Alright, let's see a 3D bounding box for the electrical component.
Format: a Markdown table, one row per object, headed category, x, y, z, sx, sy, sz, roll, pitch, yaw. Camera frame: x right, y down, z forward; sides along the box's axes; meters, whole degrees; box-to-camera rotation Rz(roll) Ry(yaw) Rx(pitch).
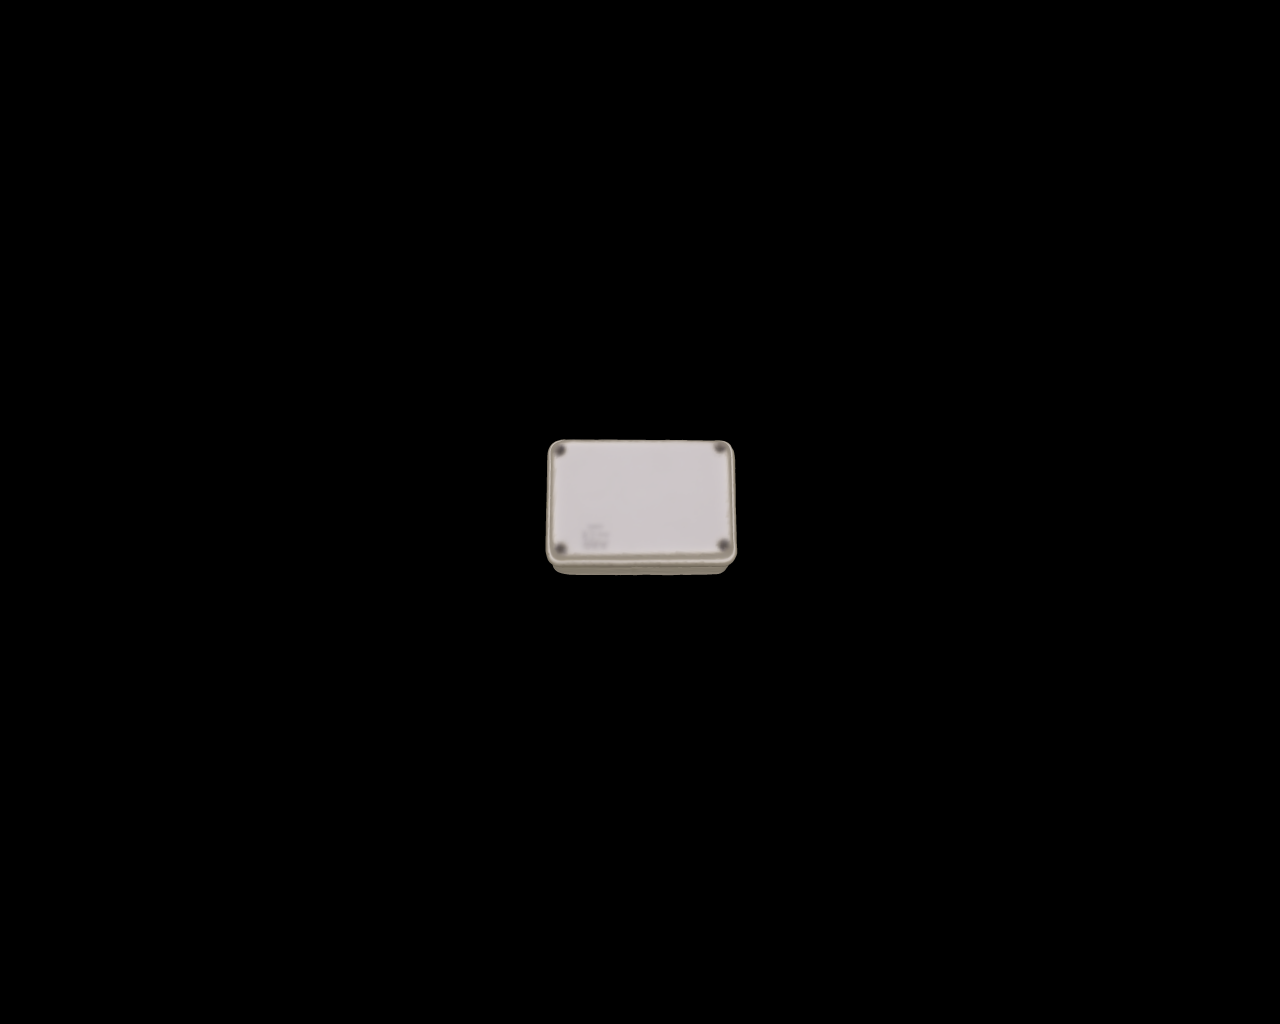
| category | x | y | z | sx | sy | sz | roll | pitch | yaw |
| --- | --- | --- | --- | --- | --- | --- | --- | --- | --- |
| electrical component | 0.001 | -0.003 | 0.650 | 0.113 | 0.078 | 0.057 | 0 | -13 | 0 |
